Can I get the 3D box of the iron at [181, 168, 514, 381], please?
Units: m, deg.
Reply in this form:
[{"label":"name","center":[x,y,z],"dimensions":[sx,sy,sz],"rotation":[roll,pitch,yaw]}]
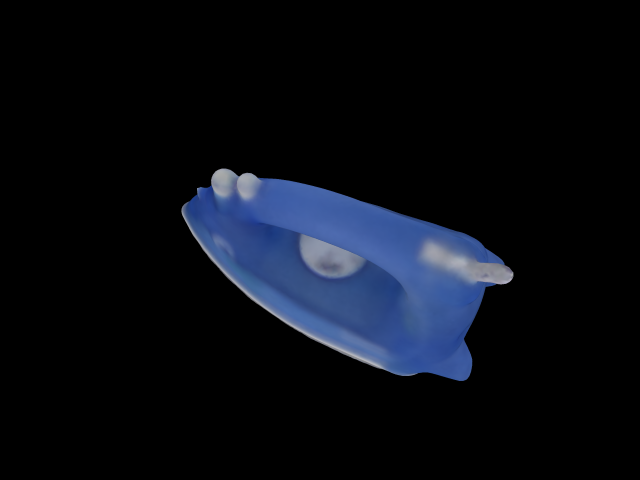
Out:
[{"label":"iron","center":[0.004,0.001,0.400],"dimensions":[0.258,0.141,0.119],"rotation":[21,72,7]}]
